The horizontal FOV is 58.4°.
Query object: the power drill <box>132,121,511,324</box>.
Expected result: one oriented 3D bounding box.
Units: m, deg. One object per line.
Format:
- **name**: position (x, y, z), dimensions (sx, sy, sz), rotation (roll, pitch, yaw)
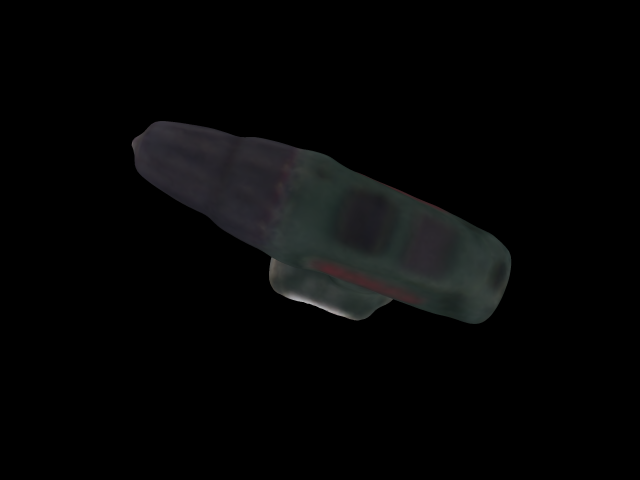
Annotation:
- **power drill**: position (0.004, 0.001, 0.400), dimensions (0.229, 0.208, 0.076), rotation (18, 79, 4)
